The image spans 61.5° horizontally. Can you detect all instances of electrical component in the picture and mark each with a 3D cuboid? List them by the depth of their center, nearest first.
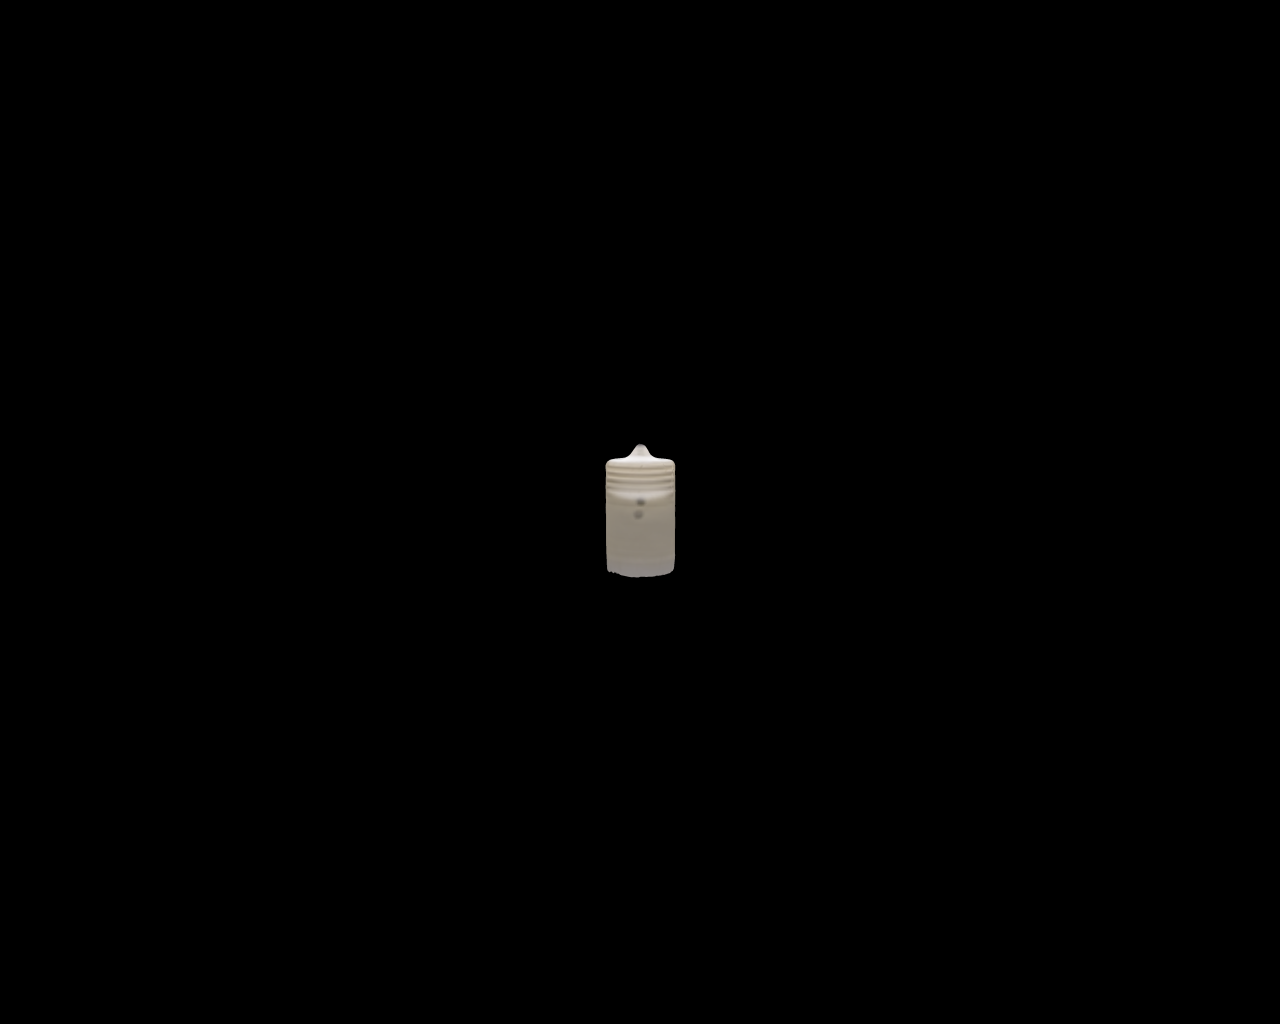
[{"bbox_3d":[0.001,-0.003,0.650,0.043,0.080,0.043,0,9,0],"label":"electrical component"}]
